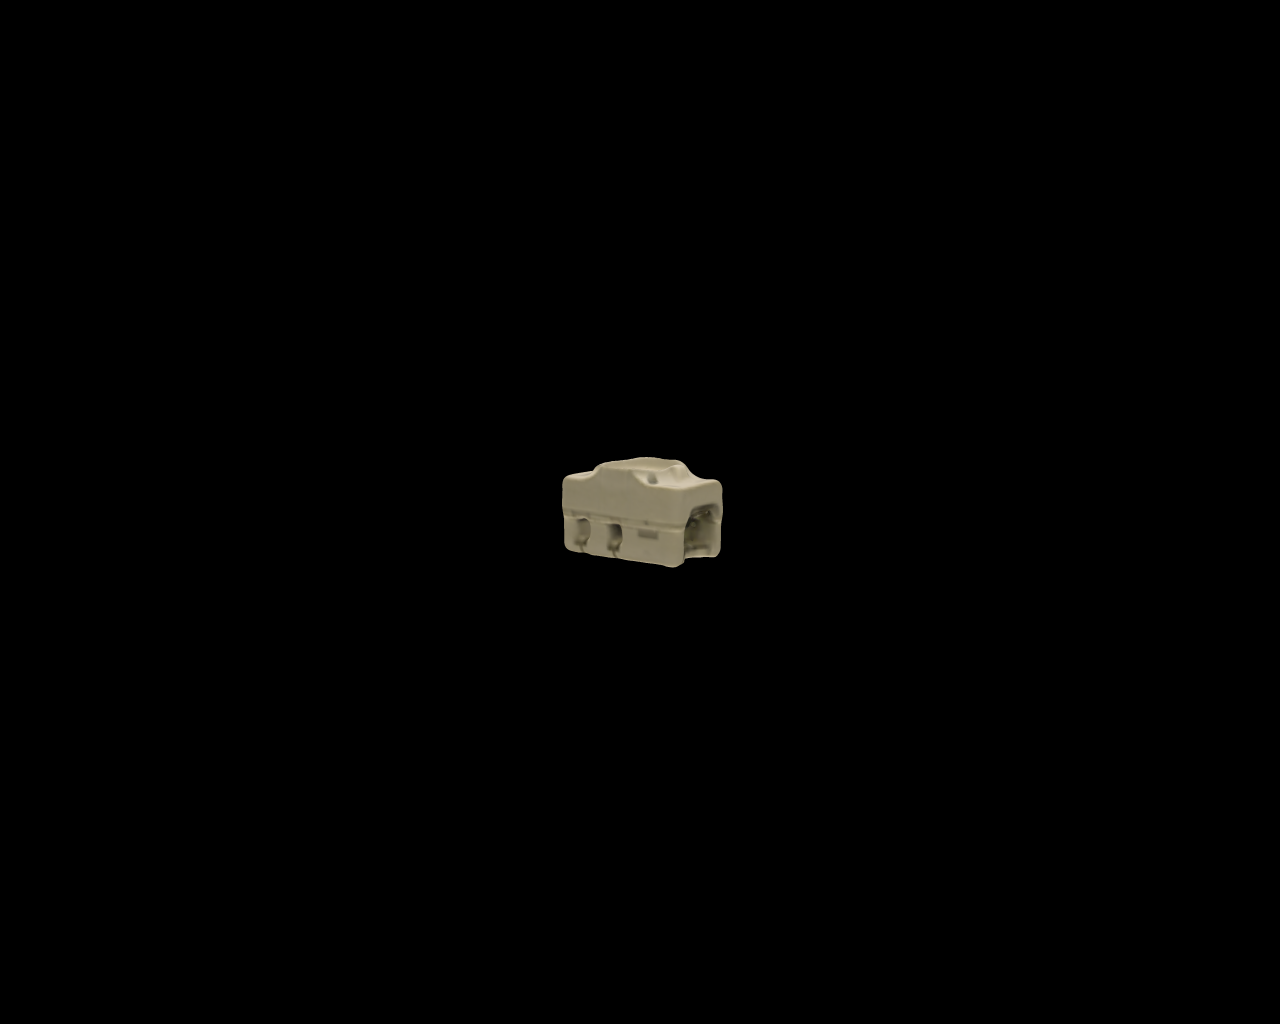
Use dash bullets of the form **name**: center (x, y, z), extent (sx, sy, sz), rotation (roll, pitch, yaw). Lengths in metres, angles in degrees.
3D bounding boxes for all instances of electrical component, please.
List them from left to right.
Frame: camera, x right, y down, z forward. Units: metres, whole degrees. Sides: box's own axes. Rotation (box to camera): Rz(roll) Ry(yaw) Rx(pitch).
- **electrical component**: center (0.001, -0.003, 0.650), extent (0.089, 0.055, 0.050), rotation (8, 13, 39)
